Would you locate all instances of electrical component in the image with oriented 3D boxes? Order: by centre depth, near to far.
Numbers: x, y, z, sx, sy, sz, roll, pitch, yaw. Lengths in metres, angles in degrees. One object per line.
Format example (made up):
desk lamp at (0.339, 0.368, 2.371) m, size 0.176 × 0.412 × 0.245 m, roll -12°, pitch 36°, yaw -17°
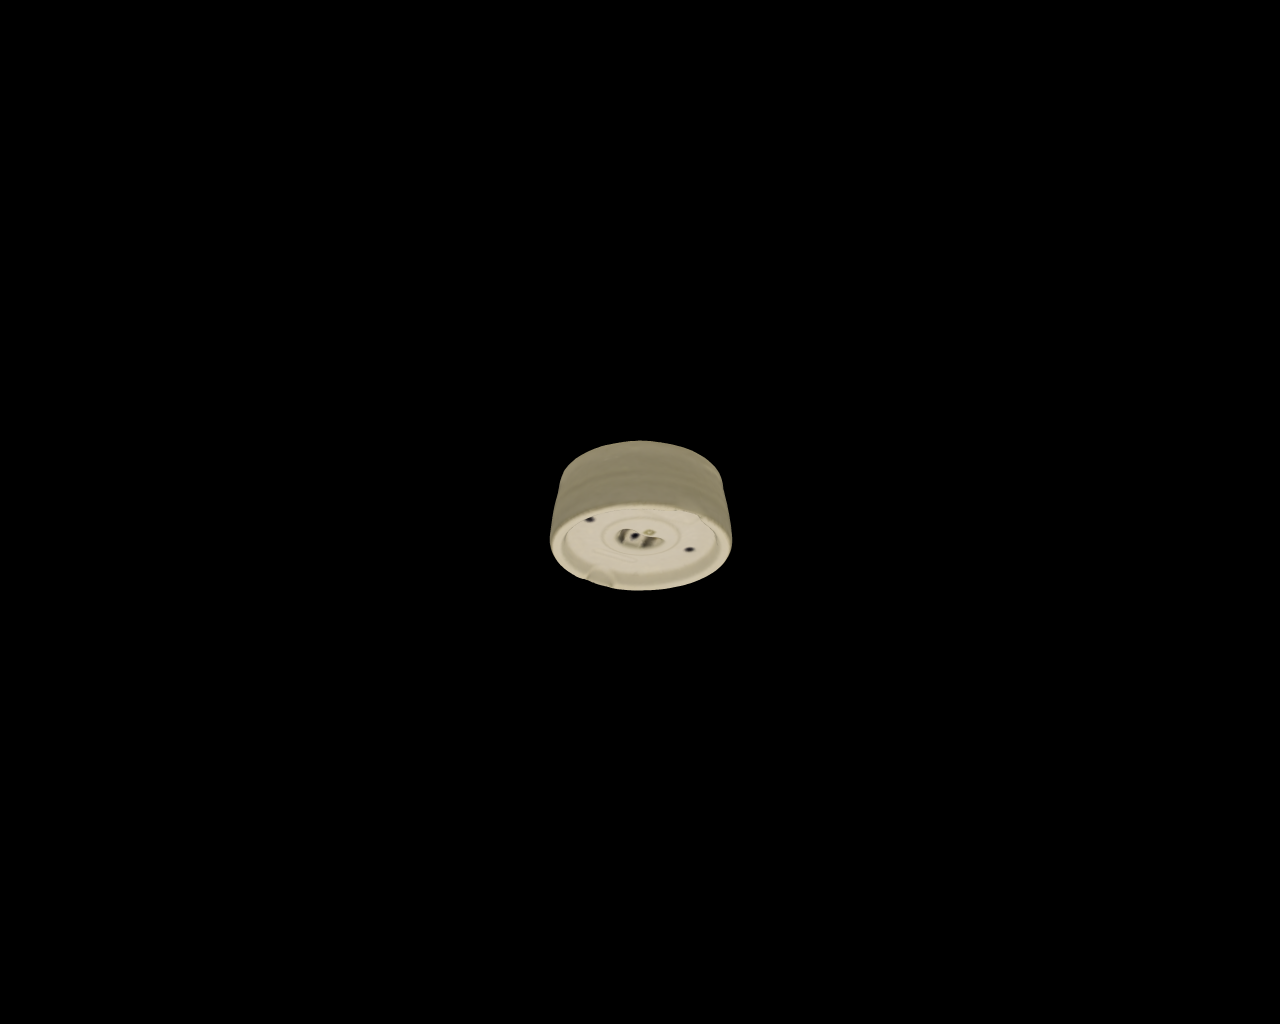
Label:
electrical component at (0.001, -0.003, 0.650) m, size 0.108 × 0.060 × 0.108 m, roll 0°, pitch -30°, yaw 0°
